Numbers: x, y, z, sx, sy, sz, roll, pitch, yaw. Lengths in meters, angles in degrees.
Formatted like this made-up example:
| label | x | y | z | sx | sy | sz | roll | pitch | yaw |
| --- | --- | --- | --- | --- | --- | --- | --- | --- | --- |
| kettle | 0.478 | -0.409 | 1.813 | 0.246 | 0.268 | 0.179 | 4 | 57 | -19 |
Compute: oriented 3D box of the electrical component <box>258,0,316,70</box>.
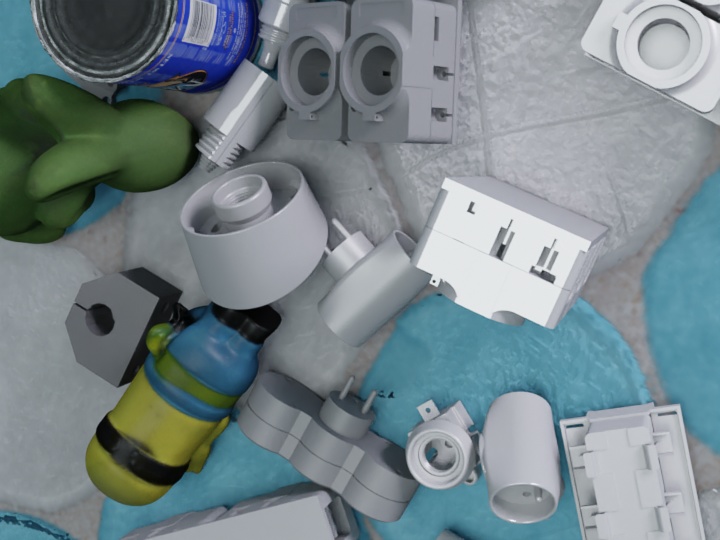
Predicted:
| label | x | y | z | sx | sy | sz | roll | pitch | yaw |
| --- | --- | --- | --- | --- | --- | --- | --- | --- | --- |
| electrical component | -0.056 | -0.171 | 0.755 | 0.035 | 0.035 | 0.061 | 27 | 106 | 13 |

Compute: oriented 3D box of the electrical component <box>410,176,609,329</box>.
| label | x | y | z | sx | sy | sz | roll | pitch | yaw |
| --- | --- | --- | --- | --- | --- | --- | --- | --- | --- |
| electrical component | 0.096 | -0.012 | 0.665 | 0.089 | 0.150 | 0.061 | 25 | 102 | 13 |

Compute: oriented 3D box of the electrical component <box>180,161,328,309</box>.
| label | x | y | z | sx | sy | sz | roll | pitch | yaw |
| --- | --- | --- | --- | --- | --- | --- | --- | --- | --- |
| electrical component | -0.074 | -0.029 | 0.746 | 0.099 | 0.099 | 0.064 | -8 | 125 | 18 |

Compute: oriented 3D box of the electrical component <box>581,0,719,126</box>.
| label | x | y | z | sx | sy | sz | roll | pitch | yaw |
| --- | --- | --- | --- | --- | --- | --- | --- | --- | --- |
| electrical component | 0.242 | -0.138 | 0.653 | 0.186 | 0.060 | 0.105 | 31 | 104 | 12 |

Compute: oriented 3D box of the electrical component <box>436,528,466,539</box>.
| label | x | y | z | sx | sy | sz | roll | pitch | yaw |
| --- | --- | --- | --- | --- | --- | --- | --- | --- | --- |
| electrical component | 0.072 | 0.209 | 0.756 | 0.046 | 0.040 | 0.040 | 29 | 104 | 18 |

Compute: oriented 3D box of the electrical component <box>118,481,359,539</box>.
| label | x | y | z | sx | sy | sz | roll | pitch | yaw |
| --- | --- | --- | --- | --- | --- | --- | --- | --- | --- |
| electrical component | -0.088 | 0.228 | 0.795 | 0.186 | 0.060 | 0.105 | -18 | 91 | 18 |

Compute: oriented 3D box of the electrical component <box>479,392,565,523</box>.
| label | x | y | z | sx | sy | sz | roll | pitch | yaw |
| --- | --- | --- | --- | --- | --- | --- | --- | --- | --- |
| electrical component | 0.113 | 0.136 | 0.721 | 0.044 | 0.077 | 0.079 | -15 | 128 | 19 |

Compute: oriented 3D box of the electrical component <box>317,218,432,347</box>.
| label | x | y | z | sx | sy | sz | roll | pitch | yaw |
| --- | --- | --- | --- | --- | --- | --- | --- | --- | --- |
| electrical component | 0.000 | 0.000 | 0.752 | 0.077 | 0.043 | 0.079 | -44 | 83 | 17 |

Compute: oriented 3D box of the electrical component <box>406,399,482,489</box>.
| label | x | y | z | sx | sy | sz | roll | pitch | yaw |
| --- | --- | --- | --- | --- | --- | --- | --- | --- | --- |
| electrical component | 0.059 | 0.123 | 0.741 | 0.048 | 0.055 | 0.066 | -31 | 86 | 18 |

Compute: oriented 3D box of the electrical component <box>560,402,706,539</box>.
| label | x | y | z | sx | sy | sz | roll | pitch | yaw |
| --- | --- | --- | --- | --- | --- | --- | --- | --- | --- |
| electrical component | 0.180 | 0.155 | 0.703 | 0.079 | 0.063 | 0.121 | -11 | 93 | 18 |

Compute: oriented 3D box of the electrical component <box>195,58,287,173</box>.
| label | x | y | z | sx | sy | sz | roll | pitch | yaw |
| --- | --- | --- | --- | --- | --- | --- | --- | --- | --- |
| electrical component | -0.087 | -0.104 | 0.760 | 0.043 | 0.043 | 0.081 | 37 | 96 | 10 |

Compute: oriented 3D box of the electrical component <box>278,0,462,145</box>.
| label | x | y | z | sx | sy | sz | roll | pitch | yaw |
| --- | --- | --- | --- | --- | --- | --- | --- | --- | --- |
| electrical component | 0.006 | -0.177 | 0.702 | 0.105 | 0.060 | 0.186 | 8 | 99 | 39 |

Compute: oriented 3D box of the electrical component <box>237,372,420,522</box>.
| label | x | y | z | sx | sy | sz | roll | pitch | yaw |
| --- | --- | --- | --- | --- | --- | --- | --- | --- | --- |
| electrical component | -0.014 | 0.111 | 0.763 | 0.138 | 0.052 | 0.073 | 31 | 104 | 12 |
